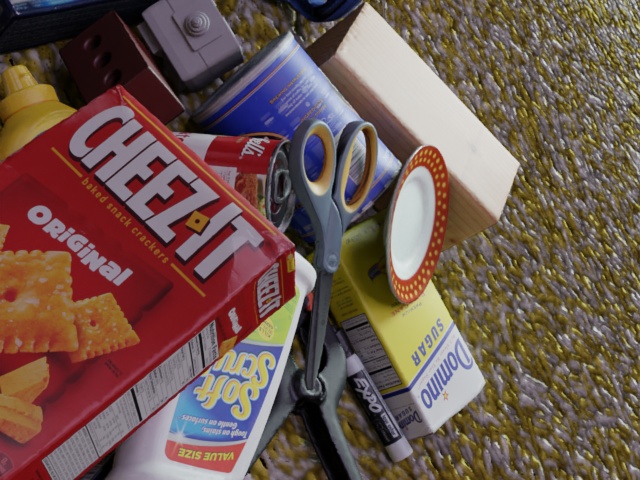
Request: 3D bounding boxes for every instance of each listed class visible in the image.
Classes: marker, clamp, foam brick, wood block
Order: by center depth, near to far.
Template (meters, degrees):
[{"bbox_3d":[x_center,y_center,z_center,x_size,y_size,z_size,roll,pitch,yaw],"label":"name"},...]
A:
[{"bbox_3d":[-0.142,-0.114,0.762,0.078,0.053,0.051,55,3,38],"label":"foam brick"},{"bbox_3d":[-0.007,0.124,0.805,0.120,0.039,0.171,32,51,-28],"label":"clamp"},{"bbox_3d":[0.037,0.123,0.859,0.020,0.020,0.121,-31,91,-46],"label":"marker"},{"bbox_3d":[0.069,-0.094,0.946,0.206,0.090,0.090,43,46,-17],"label":"wood block"}]

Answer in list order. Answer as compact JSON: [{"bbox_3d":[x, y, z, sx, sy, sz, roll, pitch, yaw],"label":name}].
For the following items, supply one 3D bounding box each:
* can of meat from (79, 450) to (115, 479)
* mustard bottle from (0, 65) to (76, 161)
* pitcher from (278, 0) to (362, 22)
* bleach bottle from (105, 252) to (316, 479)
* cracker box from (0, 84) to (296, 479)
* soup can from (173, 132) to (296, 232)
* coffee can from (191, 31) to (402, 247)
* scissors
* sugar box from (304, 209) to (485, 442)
[{"bbox_3d":[-0.110,0.172,0.678,0.102,0.058,0.083,51,44,-10],"label":"can of meat"},{"bbox_3d":[-0.170,-0.030,0.723,0.096,0.058,0.191,-21,84,-47],"label":"mustard bottle"},{"bbox_3d":[0.019,-0.308,0.896,0.149,0.243,0.145,32,54,-18],"label":"pitcher"},{"bbox_3d":[-0.072,0.107,0.666,0.102,0.068,0.250,38,47,-32],"label":"bleach bottle"},{"bbox_3d":[-0.144,0.029,0.613,0.213,0.072,0.164,-40,69,-22],"label":"cracker box"},{"bbox_3d":[-0.074,-0.042,0.772,0.068,0.102,0.068,6,90,-75],"label":"soup can"},{"bbox_3d":[-0.018,-0.080,0.851,0.140,0.103,0.102,48,46,-13],"label":"coffee can"},{"bbox_3d":[-0.005,0.001,0.770,0.096,0.016,0.201,29,74,-45],"label":"scissors"},{"bbox_3d":[0.064,0.069,0.891,0.093,0.048,0.176,-31,90,-46],"label":"sugar box"}]
